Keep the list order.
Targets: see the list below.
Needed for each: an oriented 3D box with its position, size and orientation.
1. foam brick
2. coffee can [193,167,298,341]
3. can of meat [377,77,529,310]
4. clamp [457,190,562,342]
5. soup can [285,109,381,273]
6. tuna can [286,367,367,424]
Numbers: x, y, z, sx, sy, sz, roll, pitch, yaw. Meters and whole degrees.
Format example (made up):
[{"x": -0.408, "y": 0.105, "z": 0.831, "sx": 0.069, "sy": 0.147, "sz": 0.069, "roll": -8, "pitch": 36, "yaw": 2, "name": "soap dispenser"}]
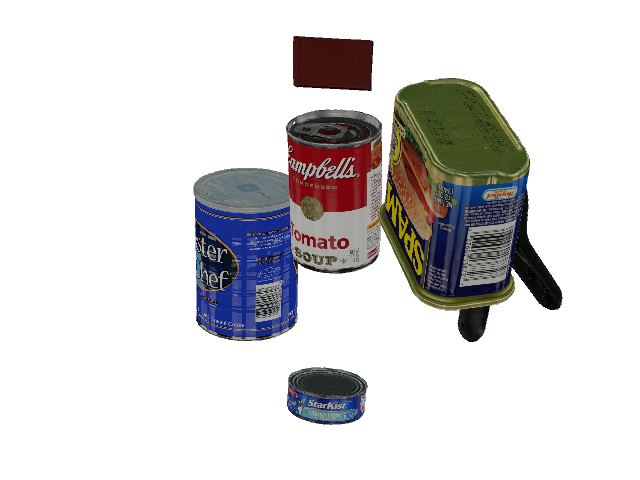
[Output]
[{"x": 0.012, "y": -0.181, "z": 1.091, "sx": 0.078, "sy": 0.051, "sz": 0.053, "roll": 2, "pitch": 11, "yaw": -7, "name": "foam brick"}, {"x": -0.071, "y": 0.012, "z": 1.038, "sx": 0.103, "sy": 0.140, "sz": 0.103, "roll": 1, "pitch": 24, "yaw": -1, "name": "coffee can"}, {"x": 0.070, "y": -0.027, "z": 0.574, "sx": 0.057, "sy": 0.084, "sz": 0.102, "roll": -6, "pitch": 38, "yaw": -12, "name": "can of meat"}, {"x": 0.145, "y": 0.001, "z": 0.912, "sx": 0.120, "sy": 0.171, "sz": 0.039, "roll": -27, "pitch": 11, "yaw": -41, "name": "clamp"}, {"x": 0.010, "y": -0.036, "z": 0.774, "sx": 0.068, "sy": 0.102, "sz": 0.068, "roll": -1, "pitch": 28, "yaw": 0, "name": "soup can"}, {"x": 0.007, "y": 0.168, "z": 1.154, "sx": 0.086, "sy": 0.034, "sz": 0.086, "roll": 4, "pitch": 13, "yaw": -1, "name": "tuna can"}]
